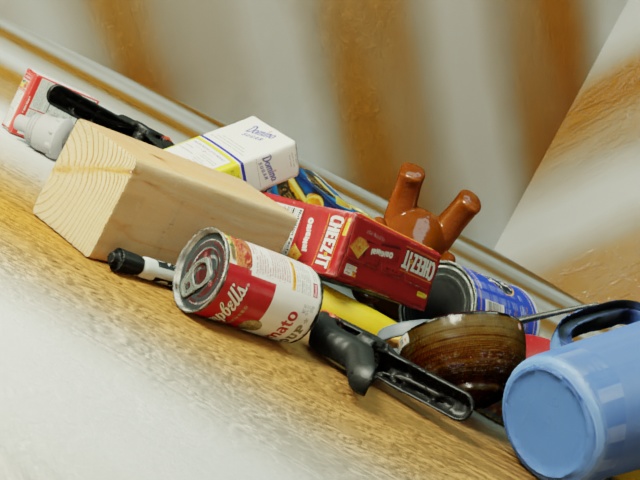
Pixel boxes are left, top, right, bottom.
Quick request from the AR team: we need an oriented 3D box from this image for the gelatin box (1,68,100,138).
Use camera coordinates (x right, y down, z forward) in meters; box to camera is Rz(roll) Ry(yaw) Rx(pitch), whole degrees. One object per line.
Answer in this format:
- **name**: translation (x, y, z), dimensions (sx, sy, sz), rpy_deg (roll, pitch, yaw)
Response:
- **gelatin box**: translation (-0.309, -0.146, 1.225), dimensions (0.089, 0.073, 0.030), rpy_deg (21, 10, -45)

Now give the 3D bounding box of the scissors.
- **scissors**: translation (0.137, 0.076, 0.954), dimensions (0.202, 0.016, 0.096), rpy_deg (-23, -29, 33)

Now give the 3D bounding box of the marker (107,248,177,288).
- **marker**: translation (-0.122, 0.028, 0.864), dimensions (0.120, 0.020, 0.020), rpy_deg (21, 9, -45)

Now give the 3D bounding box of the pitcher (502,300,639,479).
- **pitcher**: translation (0.269, 0.126, 0.921), dimensions (0.242, 0.145, 0.149), rpy_deg (-7, -5, -35)

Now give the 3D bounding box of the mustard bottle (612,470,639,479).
- **mustard bottle**: translation (0.302, 0.209, 0.990), dimensions (0.096, 0.058, 0.192), rpy_deg (14, 14, -44)

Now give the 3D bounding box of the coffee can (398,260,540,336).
- **coffee can**: translation (0.170, 0.087, 1.208), dimensions (0.140, 0.103, 0.103), rpy_deg (20, 10, -47)

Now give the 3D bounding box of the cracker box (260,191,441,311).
- **cracker box**: translation (-0.007, 0.001, 1.107), dimensions (0.214, 0.072, 0.164), rpy_deg (15, -5, 39)

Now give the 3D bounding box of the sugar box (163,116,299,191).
- **sugar box**: translation (-0.117, -0.066, 1.061), dimensions (0.176, 0.048, 0.093), rpy_deg (-21, 33, -24)

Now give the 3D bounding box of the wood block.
- **wood block**: translation (-0.128, -0.023, 0.928), dimensions (0.091, 0.090, 0.205), rpy_deg (34, 9, 38)

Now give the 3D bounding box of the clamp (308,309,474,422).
- **clamp**: translation (0.050, 0.103, 0.889), dimensions (0.120, 0.039, 0.172), rpy_deg (27, 6, -25)

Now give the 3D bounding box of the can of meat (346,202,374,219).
- **can of meat**: translation (0.032, -0.002, 1.422), dimensions (0.057, 0.084, 0.102), rpy_deg (25, 7, -18)

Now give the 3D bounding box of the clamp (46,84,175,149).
- **clamp**: translation (-0.202, -0.110, 1.219), dimensions (0.165, 0.036, 0.209), rpy_deg (35, 5, 15)

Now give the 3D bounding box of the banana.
- **banana**: translation (0.016, 0.067, 1.035), dimensions (0.198, 0.037, 0.069), rpy_deg (28, 8, 1)

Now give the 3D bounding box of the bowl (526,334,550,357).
- **bowl**: translation (0.247, 0.141, 1.130), dimensions (0.162, 0.055, 0.162), rpy_deg (21, -8, 3)

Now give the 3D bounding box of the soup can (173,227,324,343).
- **soup can**: translation (-0.056, 0.038, 0.843), dimensions (0.102, 0.068, 0.069), rpy_deg (23, 8, -38)
